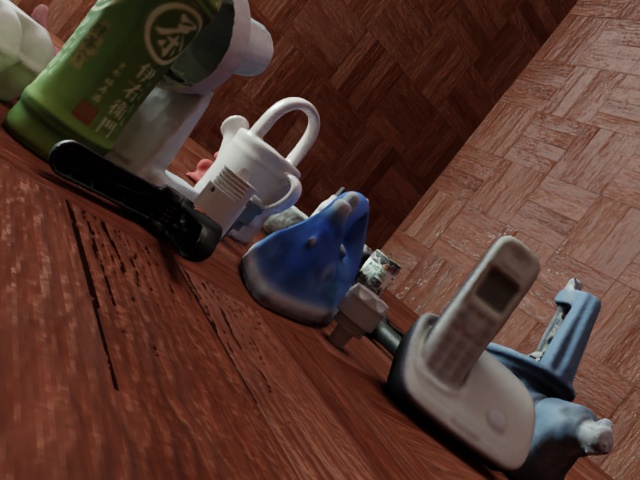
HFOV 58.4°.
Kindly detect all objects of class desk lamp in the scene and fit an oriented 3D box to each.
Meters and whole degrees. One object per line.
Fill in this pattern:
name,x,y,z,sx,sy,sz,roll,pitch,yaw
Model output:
desk lamp,-0.136,-0.155,0.574,0.118,0.213,0.203,39,2,9

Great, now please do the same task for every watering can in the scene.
watering can,-0.079,-0.103,0.736,0.172,0.194,0.101,39,2,16

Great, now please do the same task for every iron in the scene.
iron,0.005,0.002,0.595,0.118,0.141,0.258,38,2,4

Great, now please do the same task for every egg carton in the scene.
egg carton,-0.287,-0.177,0.449,0.150,0.069,0.107,38,2,1

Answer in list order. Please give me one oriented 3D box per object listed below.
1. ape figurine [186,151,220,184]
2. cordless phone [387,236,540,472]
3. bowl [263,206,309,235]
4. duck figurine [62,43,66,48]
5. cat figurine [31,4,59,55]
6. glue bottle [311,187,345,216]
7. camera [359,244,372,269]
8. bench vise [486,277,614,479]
ape figurine,-0.174,-0.124,0.992,0.076,0.092,0.077,38,2,-20
cordless phone,0.162,0.101,0.527,0.148,0.185,0.094,38,2,-9
bowl,-0.054,-0.022,1.082,0.167,0.074,0.167,38,2,-1
duck figurine,-0.309,-0.216,0.713,0.077,0.086,0.104,38,2,-6
cat figurine,-0.233,-0.170,0.559,0.128,0.117,0.067,37,2,-45
glue bottle,0.000,-0.049,1.273,0.037,0.173,0.078,38,2,3
camera,0.048,0.039,1.160,0.144,0.101,0.136,37,2,-45
bench vise,0.262,0.154,0.634,0.122,0.219,0.206,37,2,-36
